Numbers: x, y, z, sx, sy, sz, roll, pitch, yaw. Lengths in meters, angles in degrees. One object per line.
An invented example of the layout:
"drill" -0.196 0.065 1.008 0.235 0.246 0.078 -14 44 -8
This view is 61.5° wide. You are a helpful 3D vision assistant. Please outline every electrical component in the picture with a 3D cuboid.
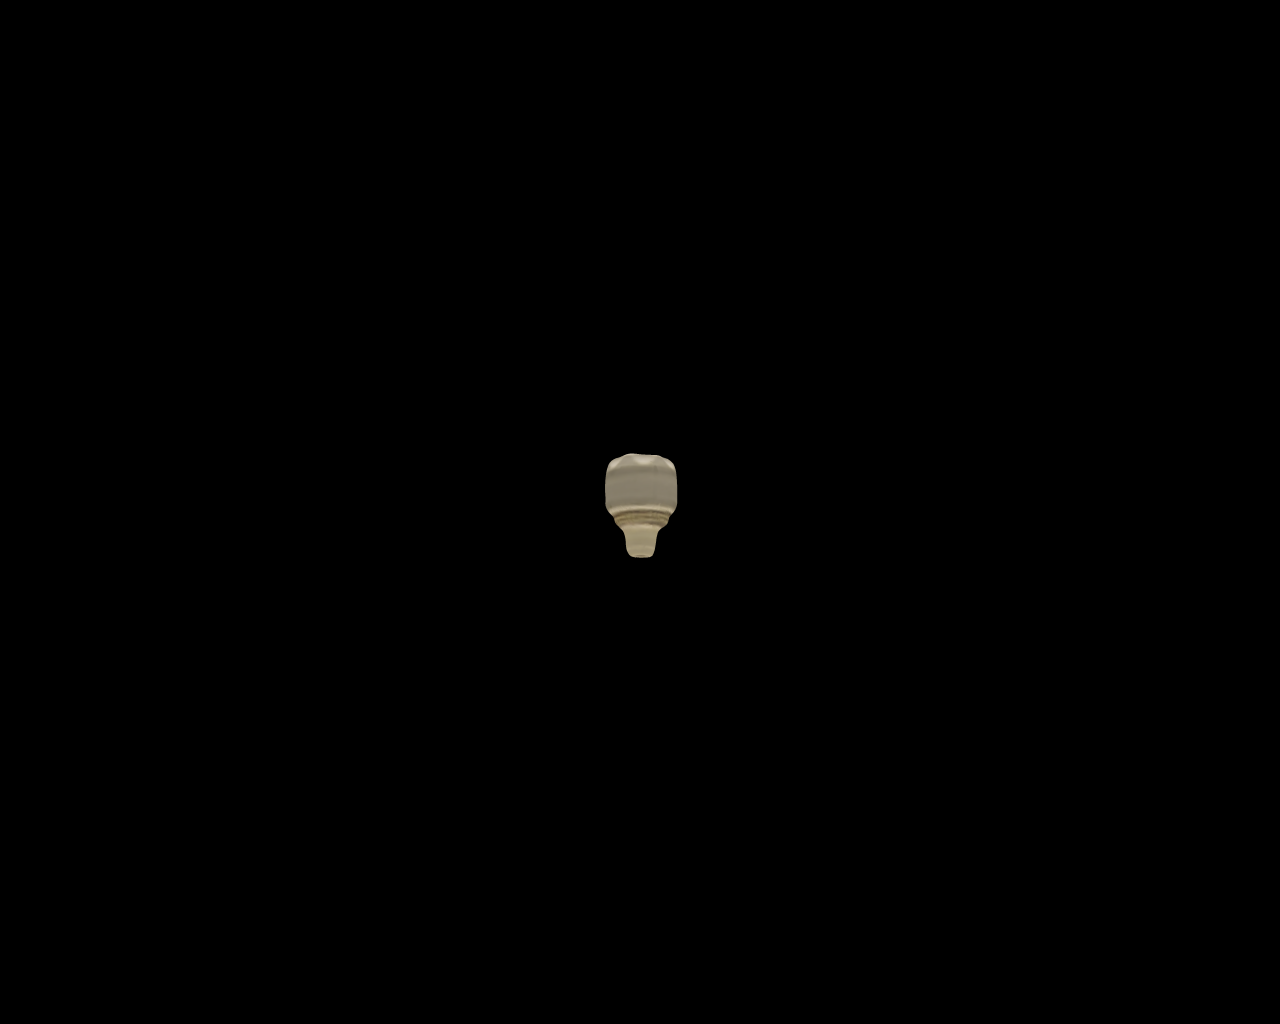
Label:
"electrical component" 0.001 -0.003 0.650 0.043 0.062 0.043 0 -11 0
